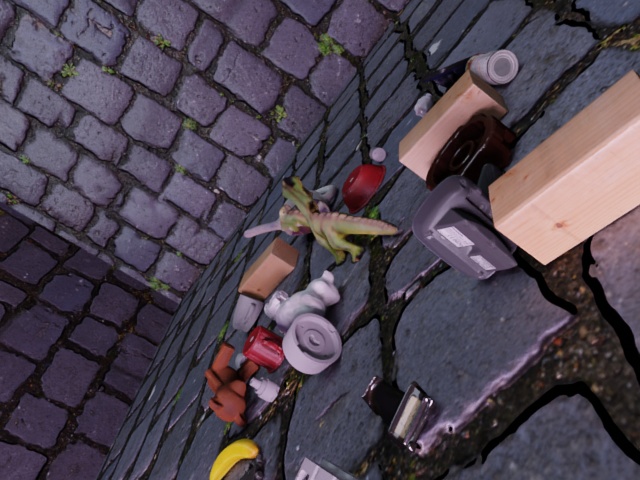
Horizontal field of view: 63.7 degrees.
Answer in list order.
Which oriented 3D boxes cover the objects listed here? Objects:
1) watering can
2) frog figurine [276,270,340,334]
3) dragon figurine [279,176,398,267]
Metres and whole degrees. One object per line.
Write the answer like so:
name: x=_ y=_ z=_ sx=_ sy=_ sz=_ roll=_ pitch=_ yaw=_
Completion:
watering can: x=-0.091 y=-0.072 z=1.652 sx=0.347 sy=0.103 sz=0.227 roll=-31 pitch=18 yaw=1
frog figurine: x=-0.023 y=0.135 z=1.107 sx=0.136 sy=0.123 sz=0.161 roll=102 pitch=-175 yaw=-77
dragon figurine: x=0.004 y=-0.061 z=1.205 sx=0.124 sy=0.241 sz=0.406 roll=-57 pitch=12 yaw=-22
